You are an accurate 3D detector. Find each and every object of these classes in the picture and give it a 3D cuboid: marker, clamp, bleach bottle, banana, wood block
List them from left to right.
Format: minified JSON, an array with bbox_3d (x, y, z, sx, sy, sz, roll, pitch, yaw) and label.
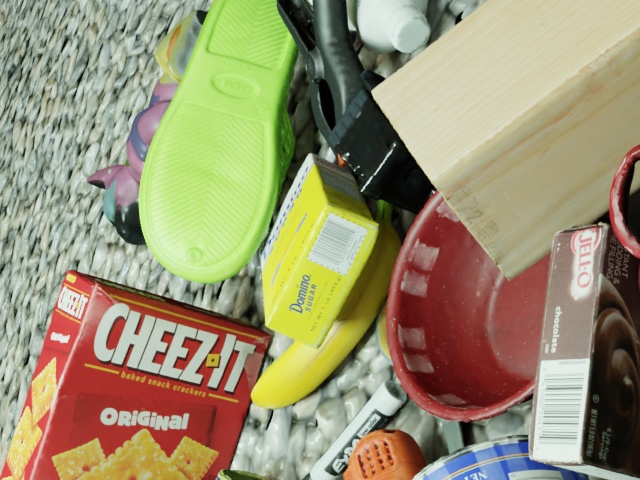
[{"bbox_3d":[0.008,0.062,0.774,0.198,0.037,0.069,-55,11,19],"label":"banana"},{"bbox_3d":[0.009,-0.144,0.816,0.120,0.039,0.171,114,138,-69],"label":"clamp"},{"bbox_3d":[0.017,0.142,0.726,0.121,0.020,0.020,-53,35,26],"label":"marker"},{"bbox_3d":[0.022,-0.218,0.878,0.251,0.068,0.103,60,137,46],"label":"bleach bottle"},{"bbox_3d":[0.142,-0.088,0.529,0.206,0.090,0.091,-37,39,9],"label":"wood block"}]

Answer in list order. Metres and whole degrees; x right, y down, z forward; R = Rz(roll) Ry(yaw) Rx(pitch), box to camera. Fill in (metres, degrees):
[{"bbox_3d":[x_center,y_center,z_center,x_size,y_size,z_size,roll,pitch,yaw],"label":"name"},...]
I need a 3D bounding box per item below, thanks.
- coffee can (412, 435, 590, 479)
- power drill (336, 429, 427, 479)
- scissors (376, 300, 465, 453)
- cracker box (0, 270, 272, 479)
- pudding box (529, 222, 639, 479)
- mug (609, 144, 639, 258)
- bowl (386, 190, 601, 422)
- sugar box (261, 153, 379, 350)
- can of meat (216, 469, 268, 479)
[{"bbox_3d":[0.100,0.178,0.499,0.103,0.102,0.140,-50,37,30],"label":"coffee can"},{"bbox_3d":[0.000,0.219,0.613,0.188,0.057,0.184,-28,42,10],"label":"power drill"},{"bbox_3d":[0.068,0.101,0.675,0.096,0.016,0.201,-29,50,49],"label":"scissors"},{"bbox_3d":[-0.148,0.150,0.837,0.072,0.164,0.214,15,86,56],"label":"cracker box"},{"bbox_3d":[0.147,0.058,0.506,0.039,0.089,0.113,-9,66,57],"label":"pudding box"},{"bbox_3d":[0.187,-0.010,0.469,0.093,0.117,0.081,48,-129,-80],"label":"mug"},{"bbox_3d":[0.110,0.030,0.608,0.162,0.055,0.162,-33,46,42],"label":"bowl"},{"bbox_3d":[-0.005,0.001,0.760,0.093,0.048,0.176,-63,13,11],"label":"sugar box"},{"bbox_3d":[-0.052,0.220,0.754,0.102,0.057,0.084,25,92,58],"label":"can of meat"}]
